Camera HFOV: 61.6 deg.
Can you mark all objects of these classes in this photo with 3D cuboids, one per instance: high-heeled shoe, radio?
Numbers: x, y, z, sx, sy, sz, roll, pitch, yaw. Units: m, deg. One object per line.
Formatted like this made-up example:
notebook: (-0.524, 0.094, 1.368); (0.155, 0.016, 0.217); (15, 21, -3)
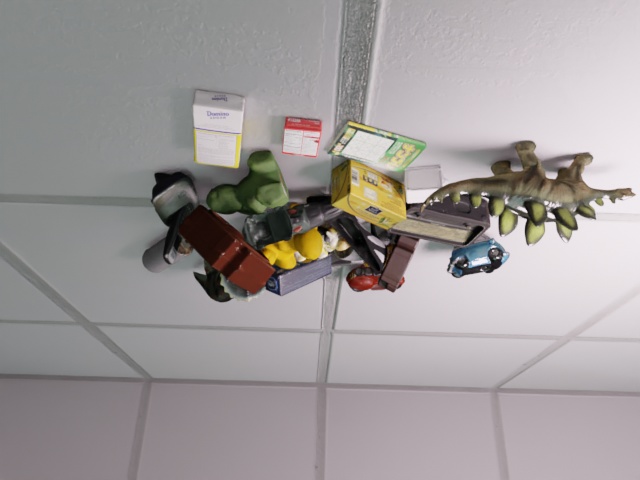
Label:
high-heeled shoe: (0.065, -0.013, 1.313); (0.248, 0.145, 0.086); (18, 148, -32)
radio: (0.286, -0.056, 1.294); (0.229, 0.073, 0.131); (9, 152, -16)

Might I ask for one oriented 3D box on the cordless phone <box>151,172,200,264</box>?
cordless phone: (-0.342, -0.049, 1.224); (0.089, 0.184, 0.146); (5, 153, 3)

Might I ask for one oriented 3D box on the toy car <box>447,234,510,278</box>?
toy car: (0.412, 0.035, 1.432); (0.162, 0.103, 0.109); (-11, 154, 1)

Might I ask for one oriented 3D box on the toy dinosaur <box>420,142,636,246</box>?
toy dinosaur: (0.421, -0.093, 1.082); (0.472, 0.198, 0.105); (3, 149, -7)

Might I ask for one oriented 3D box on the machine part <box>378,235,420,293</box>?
machine part: (0.204, 0.048, 1.394); (0.056, 0.179, 0.179); (24, 153, 6)

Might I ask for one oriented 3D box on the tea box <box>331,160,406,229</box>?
tea box: (0.109, -0.100, 1.193); (0.169, 0.098, 0.068); (23, 146, -32)

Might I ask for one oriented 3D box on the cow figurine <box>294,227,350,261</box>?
cow figurine: (-0.001, -0.005, 1.408); (0.167, 0.098, 0.068); (-12, -166, 26)

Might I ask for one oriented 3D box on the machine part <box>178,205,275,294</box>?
machine part: (-0.209, 0.020, 1.222); (0.087, 0.201, 0.201); (-49, 152, -1)

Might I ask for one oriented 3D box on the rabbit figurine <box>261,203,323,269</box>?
rabbit figurine: (-0.056, 0.000, 1.333); (0.173, 0.162, 0.121); (7, 162, 44)

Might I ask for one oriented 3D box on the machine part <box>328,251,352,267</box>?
machine part: (0.049, 0.045, 1.545); (0.084, 0.039, 0.138); (3, 155, 8)

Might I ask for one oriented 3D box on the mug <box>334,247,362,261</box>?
mug: (0.109, 0.014, 1.446); (0.109, 0.081, 0.107); (-30, 151, 37)

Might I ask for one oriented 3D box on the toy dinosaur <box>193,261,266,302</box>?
toy dinosaur: (-0.264, 0.107, 1.516); (0.131, 0.192, 0.405); (20, 146, -28)

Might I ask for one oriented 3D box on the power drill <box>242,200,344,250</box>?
power drill: (-0.069, -0.042, 1.180); (0.232, 0.086, 0.207); (-16, -172, 15)

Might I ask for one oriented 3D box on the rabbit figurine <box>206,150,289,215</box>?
rabbit figurine: (-0.162, -0.109, 1.176); (0.170, 0.121, 0.159); (-17, 173, 3)

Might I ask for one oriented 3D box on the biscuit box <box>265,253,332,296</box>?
biscuit box: (-0.056, 0.085, 1.444); (0.059, 0.062, 0.202); (17, -154, 40)

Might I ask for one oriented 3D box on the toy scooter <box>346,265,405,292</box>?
toy scooter: (0.175, 0.106, 1.618); (0.184, 0.075, 0.135); (2, 153, -8)

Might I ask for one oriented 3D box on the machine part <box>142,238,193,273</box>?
machine part: (-0.428, 0.033, 1.505); (0.079, 0.079, 0.243); (23, 147, -36)
